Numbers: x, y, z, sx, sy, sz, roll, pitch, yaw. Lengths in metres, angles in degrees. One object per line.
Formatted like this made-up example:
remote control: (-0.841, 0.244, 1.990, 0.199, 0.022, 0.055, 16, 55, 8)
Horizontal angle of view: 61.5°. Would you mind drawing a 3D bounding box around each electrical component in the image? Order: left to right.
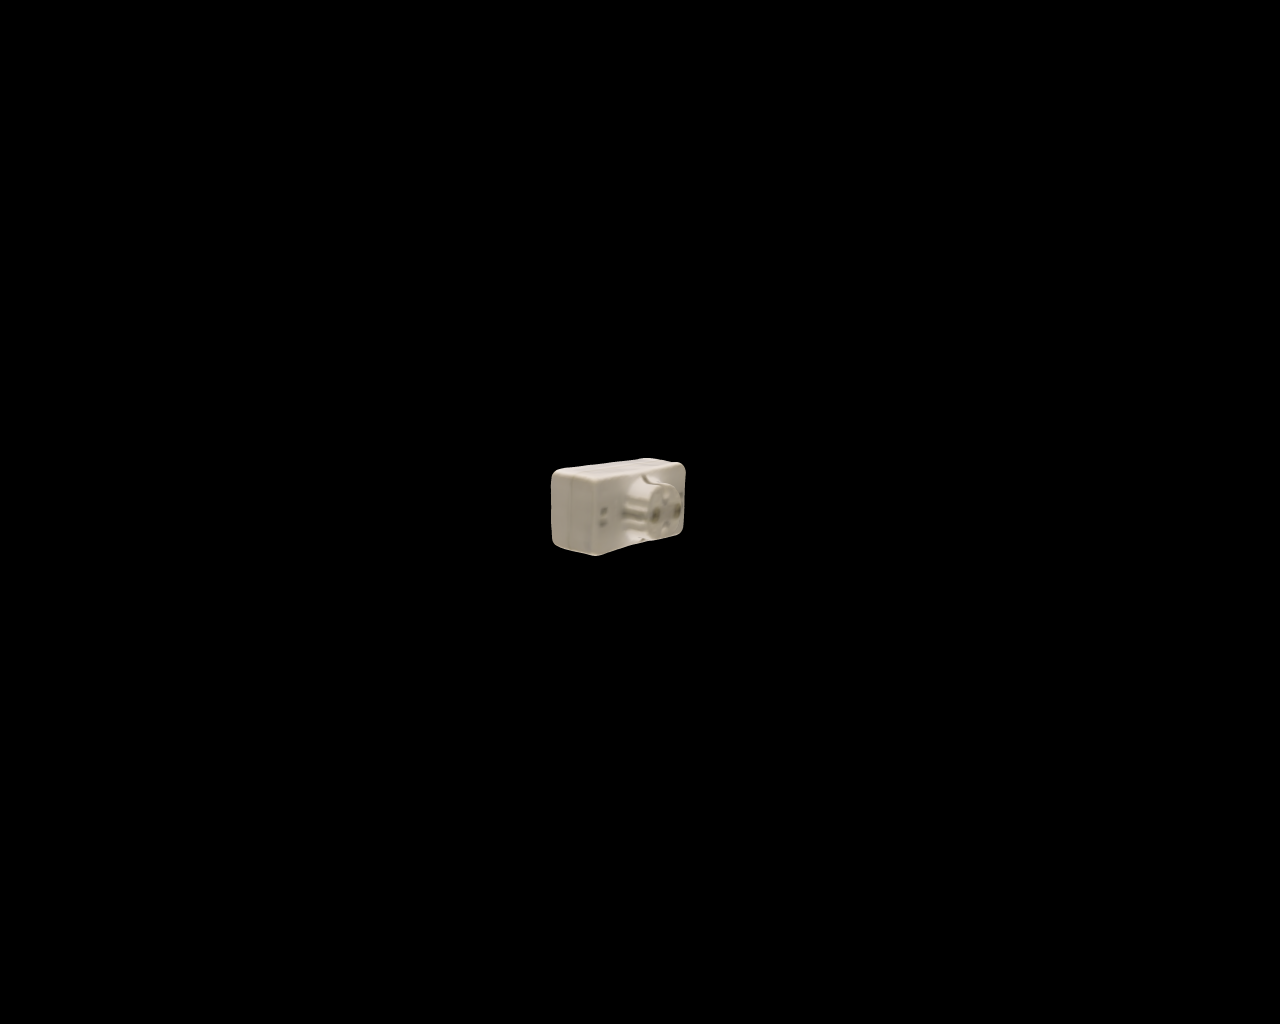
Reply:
electrical component: (0.001, -0.003, 0.650, 0.076, 0.047, 0.083, 10, 15, 42)
